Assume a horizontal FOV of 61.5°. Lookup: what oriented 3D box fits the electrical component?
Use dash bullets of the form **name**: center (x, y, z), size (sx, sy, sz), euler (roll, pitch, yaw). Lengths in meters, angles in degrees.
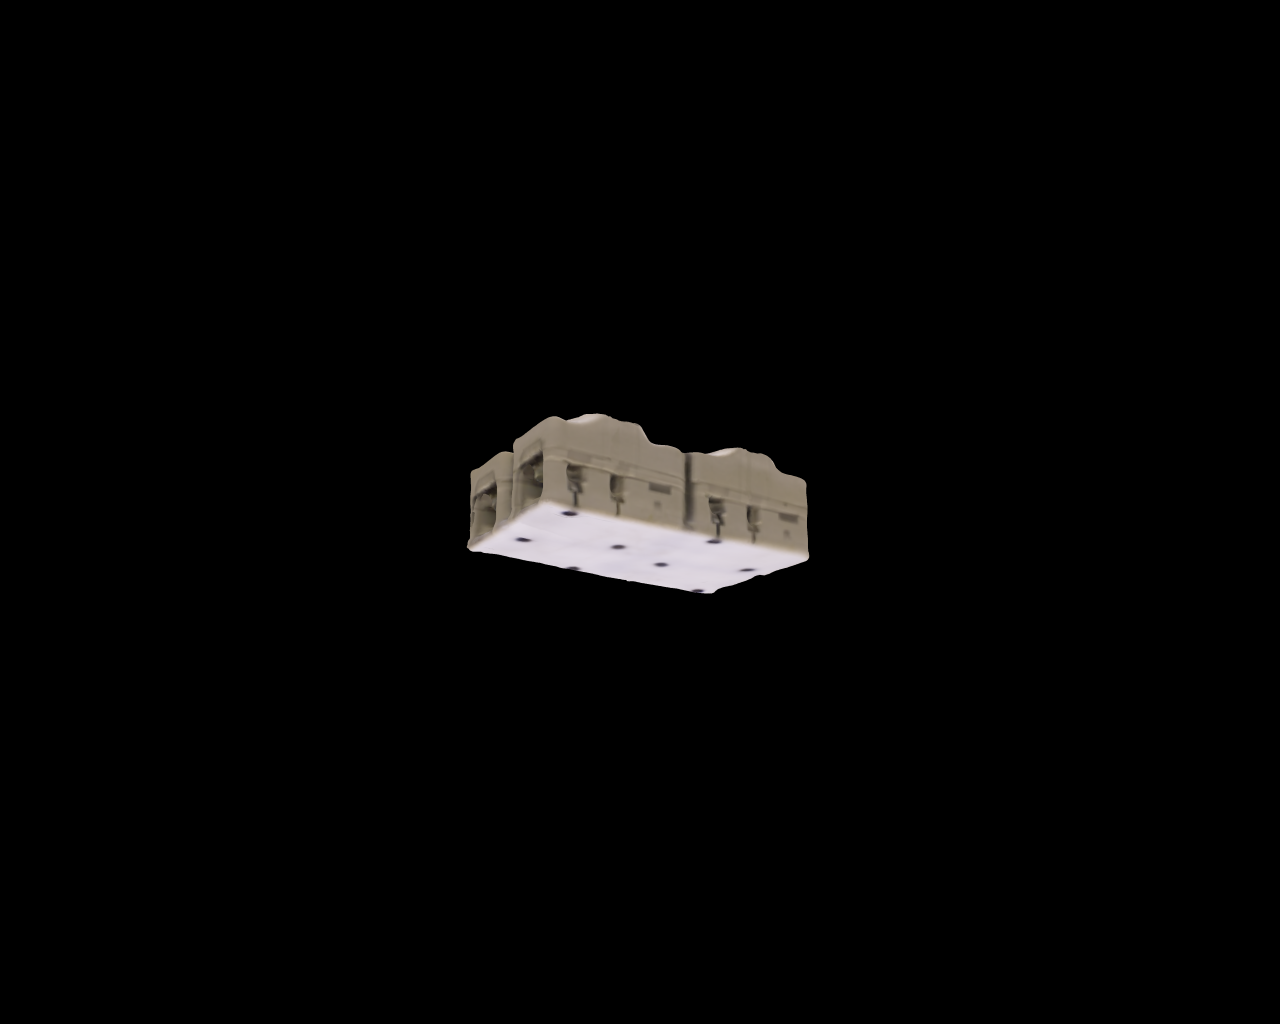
- **electrical component**: center (0.001, -0.003, 0.650), size (0.186, 0.060, 0.105), euler (12, -23, -31)
